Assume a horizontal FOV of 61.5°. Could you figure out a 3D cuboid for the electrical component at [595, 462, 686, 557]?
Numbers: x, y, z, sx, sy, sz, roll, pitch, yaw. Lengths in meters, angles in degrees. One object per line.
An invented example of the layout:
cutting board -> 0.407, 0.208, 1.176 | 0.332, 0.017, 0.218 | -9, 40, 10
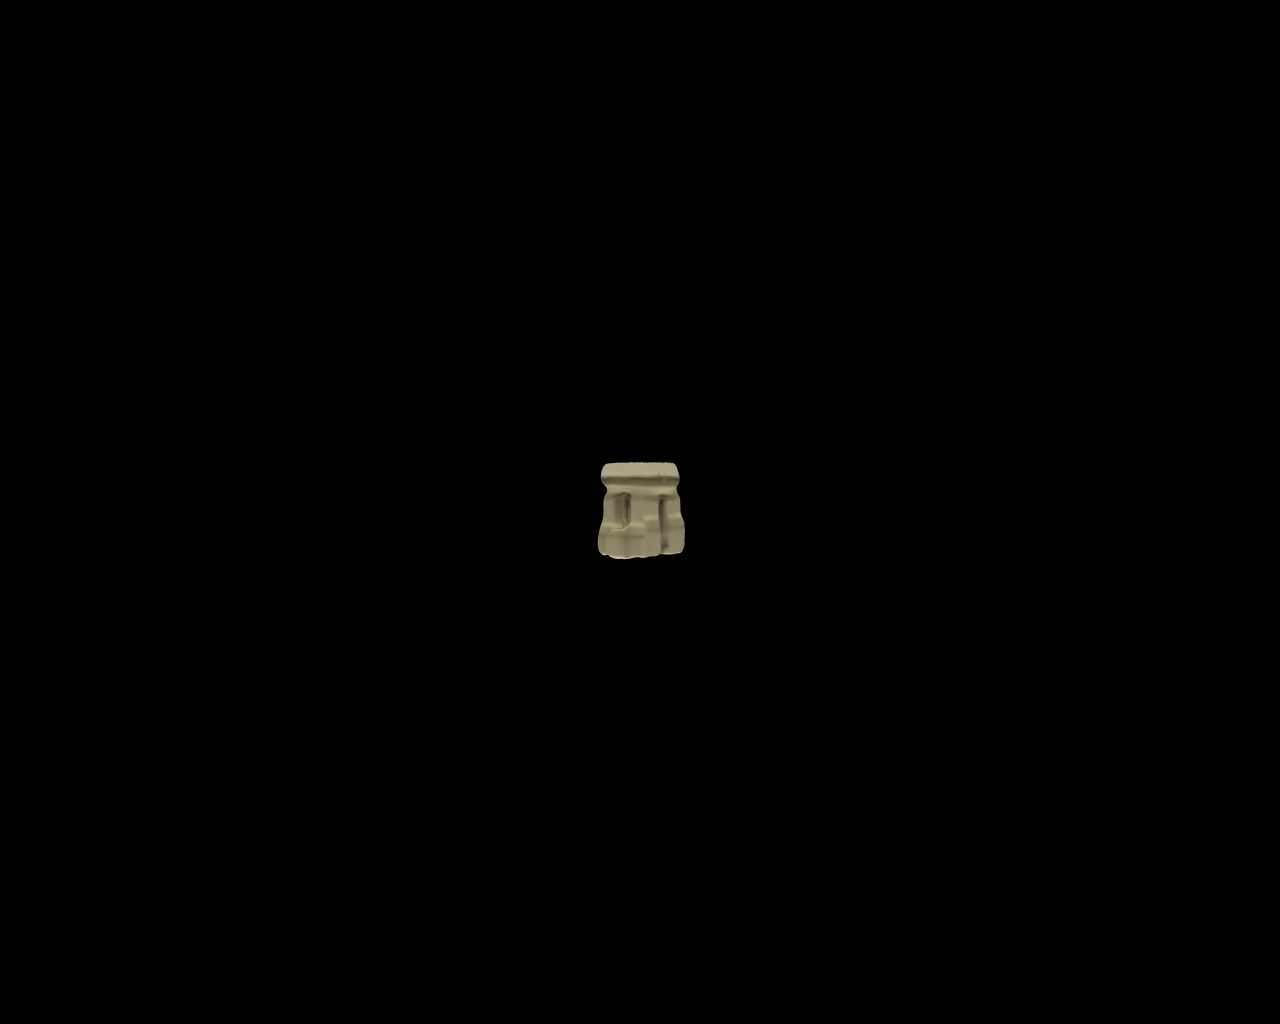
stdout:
electrical component -> 0.001, -0.003, 0.650 | 0.048, 0.055, 0.066 | 2, 3, 36
